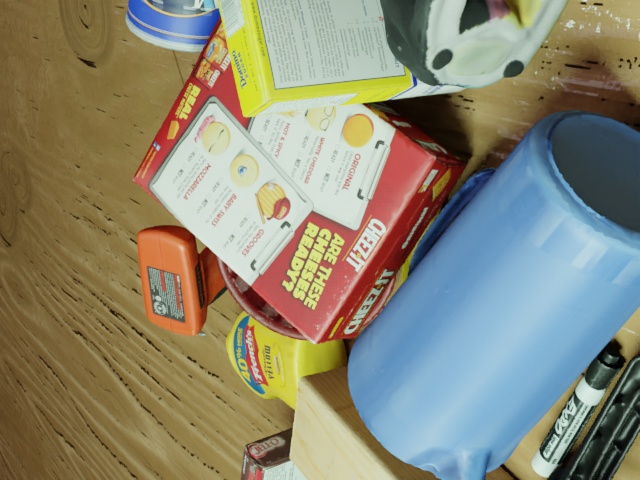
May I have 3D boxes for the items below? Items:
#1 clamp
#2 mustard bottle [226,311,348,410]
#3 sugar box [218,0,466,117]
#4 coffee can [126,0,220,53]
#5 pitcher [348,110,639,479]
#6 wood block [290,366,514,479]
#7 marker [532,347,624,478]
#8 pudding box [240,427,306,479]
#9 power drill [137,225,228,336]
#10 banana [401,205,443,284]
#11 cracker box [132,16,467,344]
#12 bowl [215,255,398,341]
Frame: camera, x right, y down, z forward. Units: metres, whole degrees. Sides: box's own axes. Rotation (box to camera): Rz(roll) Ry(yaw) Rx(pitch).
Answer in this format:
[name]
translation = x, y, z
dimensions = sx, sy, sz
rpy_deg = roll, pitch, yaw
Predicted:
[clamp]
translation = 0.151, 0.183, 0.666
dimensions = 0.036, 0.164, 0.210
rpy_deg = 26, 141, 7
[mustard bottle]
translation = -0.044, 0.110, 1.050
dimensions = 0.192, 0.058, 0.096
rpy_deg = 5, 105, 61
[sugar box]
translation = 0.024, -0.140, 0.722
dimensions = 0.048, 0.175, 0.093
rpy_deg = -19, 82, 60
[coffee can]
translation = -0.102, -0.238, 0.865
dimensions = 0.103, 0.102, 0.140
rpy_deg = 49, 139, 43
[pitcher]
translation = 0.119, 0.029, 0.670
dimensions = 0.149, 0.144, 0.243
rpy_deg = 42, 136, 12
[wood block]
translation = 0.067, 0.189, 0.841
dimensions = 0.206, 0.090, 0.090
rpy_deg = 42, 133, 49
[marker]
translation = 0.170, 0.114, 0.705
dimensions = 0.020, 0.020, 0.121
rpy_deg = 56, 144, 37
[pudding box]
translation = -0.020, 0.216, 0.984
dimensions = 0.039, 0.113, 0.090
rpy_deg = 43, 135, 43
[power drill]
translation = -0.087, -0.014, 0.965
dimensions = 0.057, 0.187, 0.184
rpy_deg = 13, 123, 27
[banana]
translation = 0.069, 0.034, 0.826
dimensions = 0.070, 0.037, 0.198
rpy_deg = 24, 115, 30
[cracker box]
translation = -0.021, -0.051, 0.807
dimensions = 0.214, 0.072, 0.164
rpy_deg = 40, 109, 24
[bowl]
translation = -0.006, 0.001, 0.901
dimensions = 0.162, 0.055, 0.162
rpy_deg = 6, 109, 17
